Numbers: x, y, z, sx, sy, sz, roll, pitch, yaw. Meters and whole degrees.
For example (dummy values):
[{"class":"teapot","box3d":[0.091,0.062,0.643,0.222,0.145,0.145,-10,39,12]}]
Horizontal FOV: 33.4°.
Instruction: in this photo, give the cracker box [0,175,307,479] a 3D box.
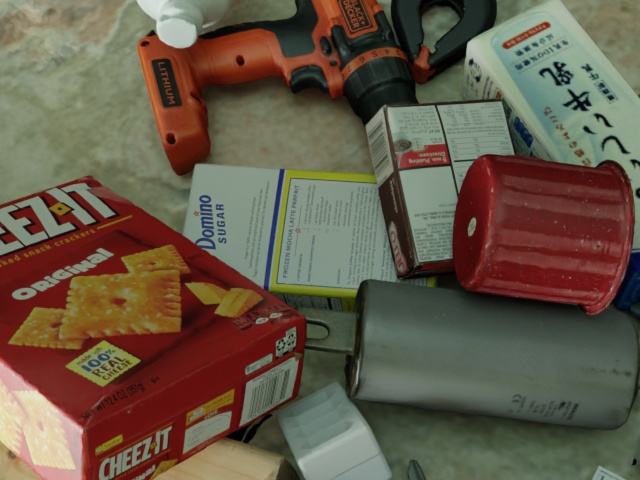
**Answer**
[{"class":"cracker box","box3d":[-0.139,0.048,0.639,0.214,0.072,0.163,31,37,33]}]

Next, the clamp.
[{"class":"clamp","box3d":[0.094,-0.203,0.811,0.120,0.039,0.171,25,72,17]}]

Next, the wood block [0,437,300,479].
[{"class":"wood block","box3d":[-0.126,0.151,0.662,0.206,0.090,0.090,17,71,12]}]

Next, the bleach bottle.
[{"class":"bleach bottle","box3d":[-0.100,-0.241,0.803,0.102,0.068,0.250,0,53,5]}]

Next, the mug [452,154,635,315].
[{"class":"mug","box3d":[0.127,-0.014,0.637,0.081,0.093,0.117,7,41,-8]}]

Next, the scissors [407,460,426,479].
[{"class":"scissors","box3d":[0.070,0.242,0.642,0.096,0.016,0.202,-30,67,-6]}]

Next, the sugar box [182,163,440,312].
[{"class":"sugar box","box3d":[-0.005,0.001,0.734,0.176,0.048,0.093,4,68,10]}]

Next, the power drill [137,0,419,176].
[{"class":"power drill","box3d":[-0.028,-0.111,0.778,0.187,0.057,0.184,-17,63,-4]}]

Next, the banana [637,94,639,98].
[{"class":"banana","box3d":[0.298,-0.041,0.723,0.198,0.037,0.069,26,74,16]}]

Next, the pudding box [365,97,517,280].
[{"class":"pudding box","box3d":[0.086,-0.034,0.695,0.090,0.039,0.113,-5,75,-18]}]
